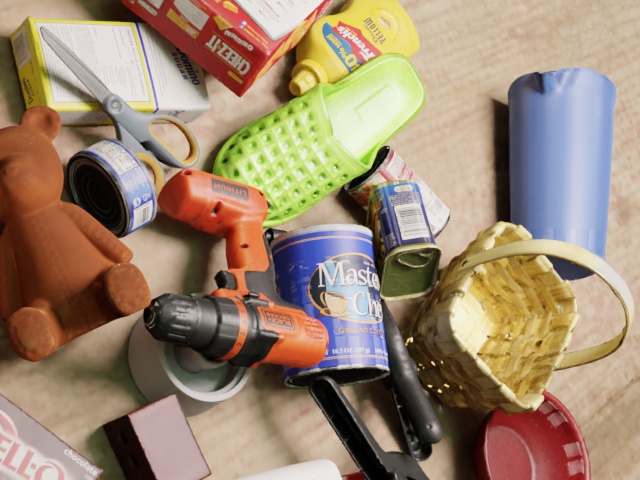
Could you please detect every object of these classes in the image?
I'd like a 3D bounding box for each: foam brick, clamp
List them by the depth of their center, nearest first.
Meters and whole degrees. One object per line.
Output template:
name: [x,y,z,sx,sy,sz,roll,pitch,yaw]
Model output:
foam brick: [-0.139,0.179,0.909,0.051,0.053,0.078,-22,86,-41]
clamp: [0.059,0.237,0.977,0.209,0.036,0.164,43,32,-36]
clamp: [0.082,0.144,1.081,0.039,0.120,0.171,-13,62,-11]

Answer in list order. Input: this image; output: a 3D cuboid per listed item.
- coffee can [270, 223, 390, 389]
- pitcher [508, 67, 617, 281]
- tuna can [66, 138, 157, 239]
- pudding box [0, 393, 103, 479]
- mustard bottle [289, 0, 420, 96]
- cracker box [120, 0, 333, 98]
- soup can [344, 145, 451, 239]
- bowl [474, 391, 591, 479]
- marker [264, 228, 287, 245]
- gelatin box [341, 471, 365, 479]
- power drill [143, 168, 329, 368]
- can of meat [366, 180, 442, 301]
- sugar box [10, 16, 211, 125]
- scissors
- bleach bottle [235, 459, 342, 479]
coffee can: [0.009,0.066,1.033,0.102,0.103,0.140,6,69,-36]
pitcher: [0.295,-0.074,1.302,0.149,0.145,0.243,15,67,-19]
tuna can: [-0.184,-0.044,0.941,0.033,0.086,0.086,-34,95,-38]
pudding box: [-0.241,0.188,0.836,0.113,0.039,0.090,42,52,-16]
mustard bottle: [0.028,-0.208,1.186,0.096,0.058,0.191,53,50,-5]
cracker box: [-0.085,-0.256,1.069,0.164,0.072,0.213,39,40,-3]
soup can: [0.085,-0.044,1.158,0.102,0.069,0.068,44,52,-16]
bowl: [0.219,0.242,1.156,0.161,0.055,0.162,15,64,-33]
marker: [-0.007,0.001,1.101,0.120,0.020,0.020,6,69,-36]
gelatin box: [0.054,0.267,1.038,0.073,0.030,0.089,-5,76,-39]
power drill: [-0.089,0.026,0.946,0.184,0.057,0.188,17,42,-41]
can of meat: [0.081,0.000,1.072,0.057,0.102,0.084,-8,60,-7]
sugar box: [-0.194,-0.157,1.006,0.175,0.048,0.093,-5,76,-42]
scissors: [-0.189,-0.101,0.959,0.201,0.016,0.096,29,81,-43]
bleach bottle: [-0.087,0.263,0.911,0.250,0.068,0.102,-8,78,-37]
